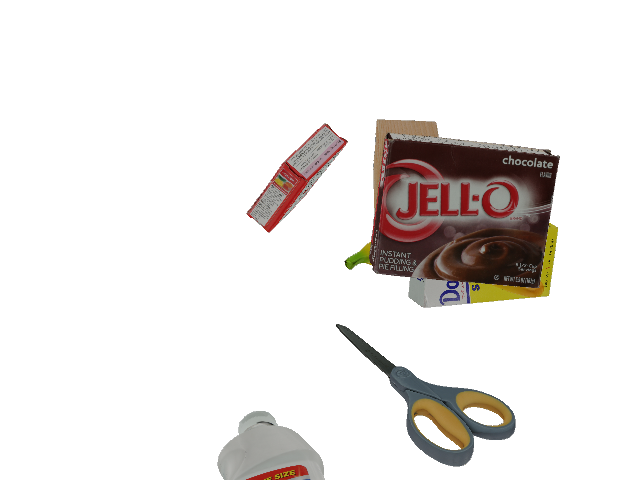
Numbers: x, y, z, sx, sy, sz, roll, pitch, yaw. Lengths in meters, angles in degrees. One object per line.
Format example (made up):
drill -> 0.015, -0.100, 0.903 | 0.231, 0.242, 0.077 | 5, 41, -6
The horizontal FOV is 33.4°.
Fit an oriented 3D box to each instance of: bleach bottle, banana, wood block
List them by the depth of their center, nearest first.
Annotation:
bleach bottle -> -0.035, 0.208, 0.723 | 0.102, 0.068, 0.251 | -8, 32, -7
banana -> 0.127, 0.023, 1.081 | 0.198, 0.037, 0.069 | 7, 43, 11
wood block -> 0.122, -0.090, 1.498 | 0.091, 0.090, 0.206 | 3, 29, 0

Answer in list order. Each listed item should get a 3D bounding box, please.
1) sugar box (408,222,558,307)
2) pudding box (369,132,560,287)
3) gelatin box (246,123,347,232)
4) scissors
sugar box -> 0.195, 0.026, 1.278 | 0.176, 0.093, 0.048 | -5, 20, -23
pudding box -> 0.093, -0.021, 0.702 | 0.113, 0.090, 0.039 | 5, 16, -4
gelatin box -> -0.021, -0.057, 0.958 | 0.073, 0.030, 0.089 | -50, -1, 39
scissors -> 0.088, 0.117, 0.884 | 0.096, 0.016, 0.202 | -5, 29, -17
